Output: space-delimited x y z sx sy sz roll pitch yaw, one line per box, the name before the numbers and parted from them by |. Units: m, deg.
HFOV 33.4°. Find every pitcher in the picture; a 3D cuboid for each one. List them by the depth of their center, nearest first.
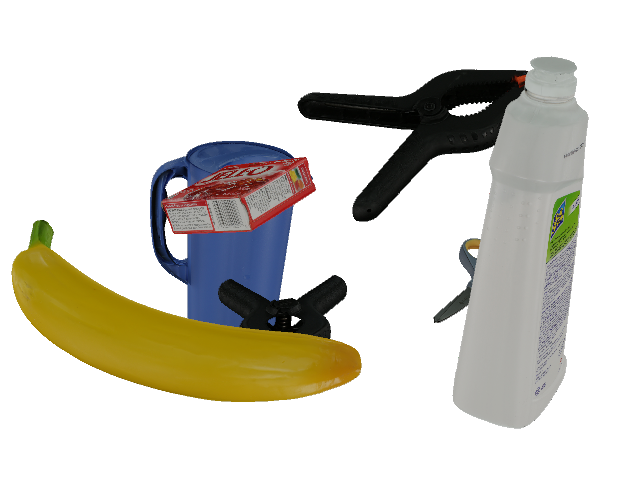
pitcher | -0.111 0.009 1.282 0.149 0.243 0.144 20 26 29

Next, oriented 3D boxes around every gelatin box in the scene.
gelatin box | -0.060 -0.033 0.775 0.089 0.030 0.073 -1 24 44

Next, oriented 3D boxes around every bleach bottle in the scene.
bleach bottle | 0.140 -0.001 0.714 0.068 0.251 0.102 17 32 23

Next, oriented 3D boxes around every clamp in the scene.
clamp | 0.096 -0.096 0.935 0.210 0.164 0.036 -14 -42 -1
clamp | -0.042 0.069 0.945 0.120 0.039 0.171 -5 17 8

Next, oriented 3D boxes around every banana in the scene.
banana | -0.080 0.041 0.523 0.198 0.069 0.037 22 -37 16

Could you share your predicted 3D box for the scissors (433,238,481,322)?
scissors | 0.145 0.036 1.061 0.201 0.016 0.096 -12 38 -44
